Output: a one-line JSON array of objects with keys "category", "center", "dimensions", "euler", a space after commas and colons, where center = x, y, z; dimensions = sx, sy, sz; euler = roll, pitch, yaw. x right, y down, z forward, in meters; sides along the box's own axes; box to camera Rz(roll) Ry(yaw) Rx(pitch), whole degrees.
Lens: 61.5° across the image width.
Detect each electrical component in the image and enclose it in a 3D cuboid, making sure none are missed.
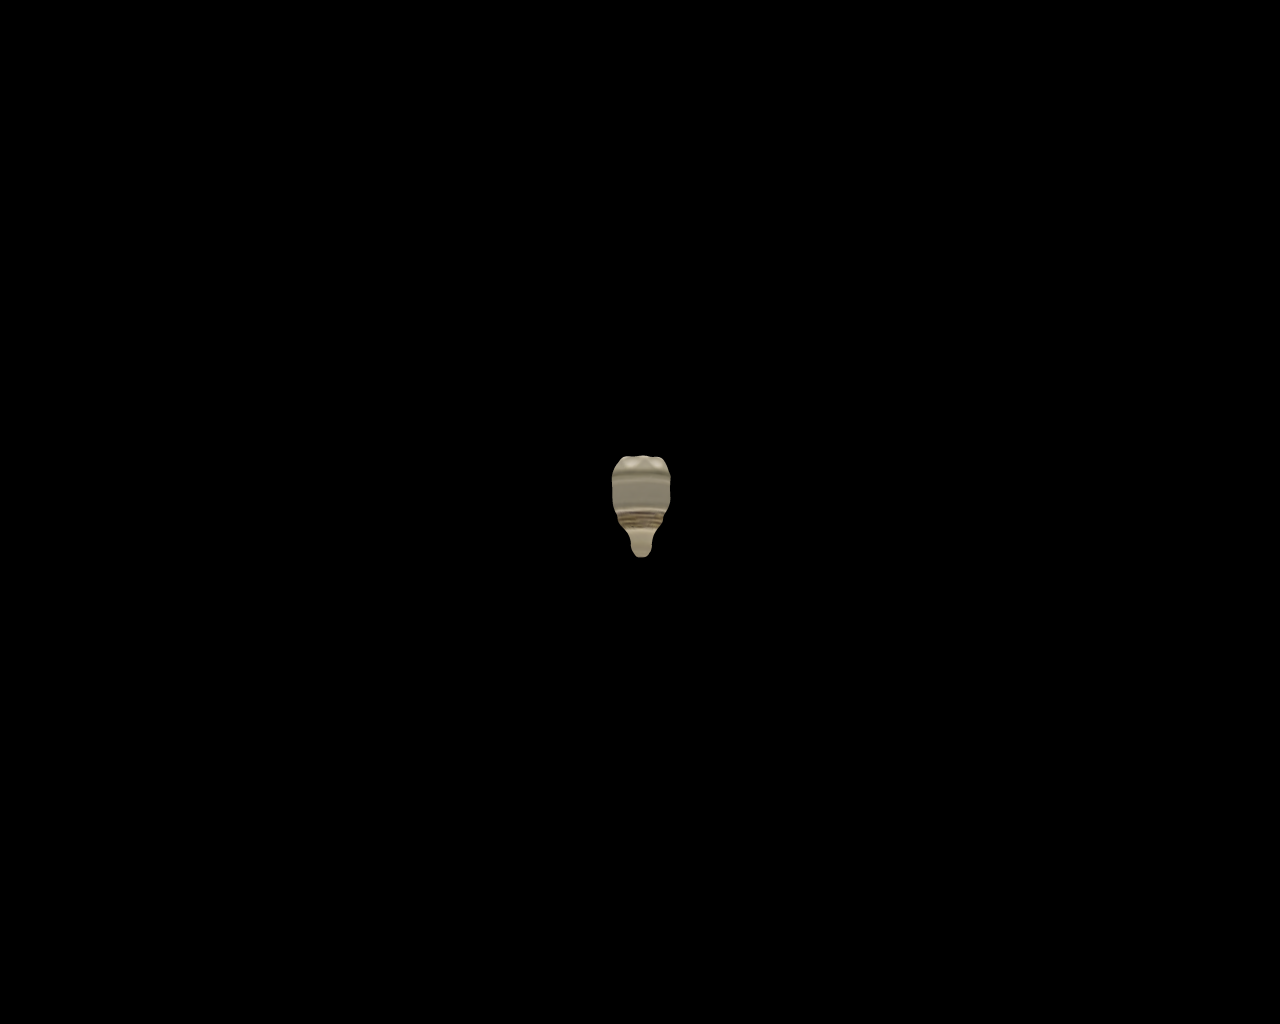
[{"category": "electrical component", "center": [0.001, -0.003, 0.650], "dimensions": [0.035, 0.061, 0.035], "euler": [0, -5, 0]}]
